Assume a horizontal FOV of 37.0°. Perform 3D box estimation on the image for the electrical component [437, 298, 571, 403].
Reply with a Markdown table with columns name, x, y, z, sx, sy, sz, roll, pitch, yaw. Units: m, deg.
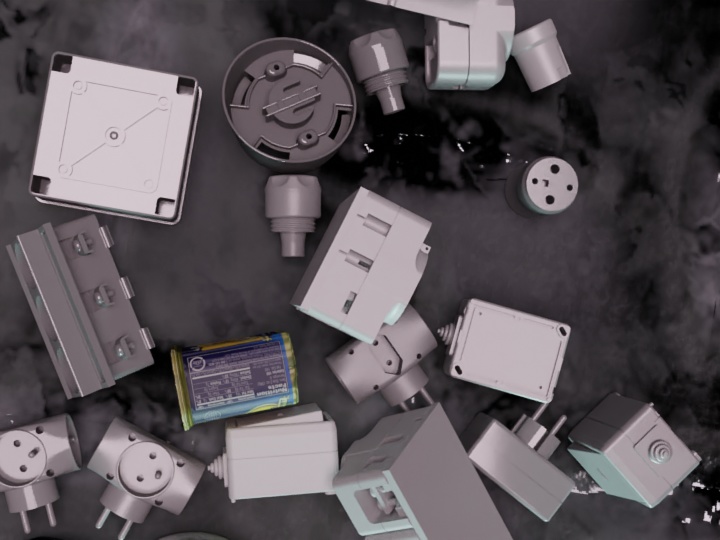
| name | x | y | z | sx | sy | sz | roll | pitch | yaw |
| --- | --- | --- | --- | --- | --- | --- | --- | --- | --- |
| electrical component | 0.105 | 0.060 | 0.834 | 0.096 | 0.061 | 0.061 | 16 | 87 | -1 |

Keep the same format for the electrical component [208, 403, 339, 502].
| name | x | y | z | sx | sy | sz | roll | pitch | yaw |
| --- | --- | --- | --- | --- | --- | --- | --- | --- | --- |
| electrical component | -0.066 | 0.135 | 0.806 | 0.096 | 0.062 | 0.061 | -3 | 90 | -8 |

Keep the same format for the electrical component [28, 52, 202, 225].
| name | x | y | z | sx | sy | sz | roll | pitch | yaw |
| --- | --- | --- | --- | --- | --- | --- | --- | --- | --- |
| electrical component | -0.180 | -0.096 | 0.796 | 0.109 | 0.056 | 0.108 | 10 | 88 | -7 |

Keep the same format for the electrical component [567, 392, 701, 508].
| name | x | y | z | sx | sy | sz | roll | pitch | yaw |
| --- | --- | --- | --- | --- | --- | --- | --- | --- | --- |
| electrical component | 0.208 | 0.140 | 0.825 | 0.061 | 0.096 | 0.061 | -42 | 95 | -6 |

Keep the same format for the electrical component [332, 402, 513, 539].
| name | x | y | z | sx | sy | sz | roll | pitch | yaw |
| --- | --- | --- | --- | --- | --- | --- | --- | --- | --- |
| electrical component | 0.050 | 0.188 | 0.794 | 0.062 | 0.089 | 0.150 | -19 | 105 | 36 |

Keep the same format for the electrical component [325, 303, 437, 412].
| name | x | y | z | sx | sy | sz | roll | pitch | yaw |
| --- | --- | --- | --- | --- | --- | --- | --- | --- | --- |
| electrical component | 0.027 | 0.078 | 0.828 | 0.077 | 0.043 | 0.079 | -35 | 94 | -7 |

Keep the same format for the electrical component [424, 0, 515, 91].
| name | x | y | z | sx | sy | sz | roll | pitch | yaw |
| --- | --- | --- | --- | --- | --- | --- | --- | --- | --- |
| electrical component | 0.084 | -0.189 | 0.833 | 0.059 | 0.054 | 0.095 | 0 | 90 | -8 |

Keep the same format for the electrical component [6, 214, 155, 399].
| name | x | y | z | sx | sy | sz | roll | pitch | yaw |
| --- | --- | --- | --- | --- | --- | --- | --- | --- | --- |
| electrical component | -0.202 | 0.025 | 0.787 | 0.063 | 0.079 | 0.121 | -23 | 93 | -29 |

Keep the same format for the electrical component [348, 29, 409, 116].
| name | x | y | z | sx | sy | sz | roll | pitch | yaw |
| --- | --- | --- | --- | --- | --- | --- | --- | --- | --- |
| electrical component | 0.018 | -0.151 | 0.829 | 0.043 | 0.043 | 0.062 | -18 | 93 | -7 |

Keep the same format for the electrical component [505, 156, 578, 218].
| name | x | y | z | sx | sy | sz | roll | pitch | yaw |
| --- | --- | --- | --- | --- | --- | --- | --- | --- | --- |
| electrical component | 0.142 | -0.064 | 0.839 | 0.045 | 0.055 | 0.045 | 0 | 90 | -8 |

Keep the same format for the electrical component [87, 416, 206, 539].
| name | x | y | z | sx | sy | sz | roll | pitch | yaw |
| --- | --- | --- | --- | --- | --- | --- | --- | --- | --- |
| electrical component | -0.168 | 0.161 | 0.801 | 0.077 | 0.044 | 0.079 | 30 | 85 | -6 |

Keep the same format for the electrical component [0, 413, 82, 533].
| name | x | y | z | sx | sy | sz | roll | pitch | yaw |
| --- | --- | --- | --- | --- | --- | --- | --- | --- | --- |
| electrical component | -0.244 | 0.153 | 0.791 | 0.077 | 0.044 | 0.079 | -14 | 91 | -7 |

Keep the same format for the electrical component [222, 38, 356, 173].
| name | x | y | z | sx | sy | sz | roll | pitch | yaw |
| --- | --- | --- | --- | --- | --- | --- | --- | --- | --- |
| electrical component | -0.053 | -0.122 | 0.806 | 0.099 | 0.064 | 0.099 | 1 | 80 | -5 |

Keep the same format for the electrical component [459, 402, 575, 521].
| name | x | y | z | sx | sy | sz | roll | pitch | yaw |
| --- | --- | --- | --- | --- | --- | --- | --- | --- | --- |
| electrical component | 0.131 | 0.138 | 0.840 | 0.083 | 0.047 | 0.075 | 39 | 85 | -6 |

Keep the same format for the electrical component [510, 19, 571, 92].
| name | x | y | z | sx | sy | sz | roll | pitch | yaw |
| --- | --- | --- | --- | --- | --- | --- | --- | --- | --- |
| electrical component | 0.141 | -0.168 | 0.848 | 0.040 | 0.040 | 0.046 | -27 | 98 | -7 |

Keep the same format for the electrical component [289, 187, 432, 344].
| name | x | y | z | sx | sy | sz | roll | pitch | yaw |
| --- | --- | --- | --- | --- | --- | --- | --- | --- | --- |
| electrical component | 0.000 | 0.000 | 0.771 | 0.062 | 0.150 | 0.089 | 27 | 86 | -5 |

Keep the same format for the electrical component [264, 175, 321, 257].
| name | x | y | z | sx | sy | sz | roll | pitch | yaw |
| --- | --- | --- | --- | --- | --- | --- | --- | --- | --- |
| electrical component | -0.051 | -0.041 | 0.819 | 0.043 | 0.043 | 0.062 | 0 | 91 | -8 |
